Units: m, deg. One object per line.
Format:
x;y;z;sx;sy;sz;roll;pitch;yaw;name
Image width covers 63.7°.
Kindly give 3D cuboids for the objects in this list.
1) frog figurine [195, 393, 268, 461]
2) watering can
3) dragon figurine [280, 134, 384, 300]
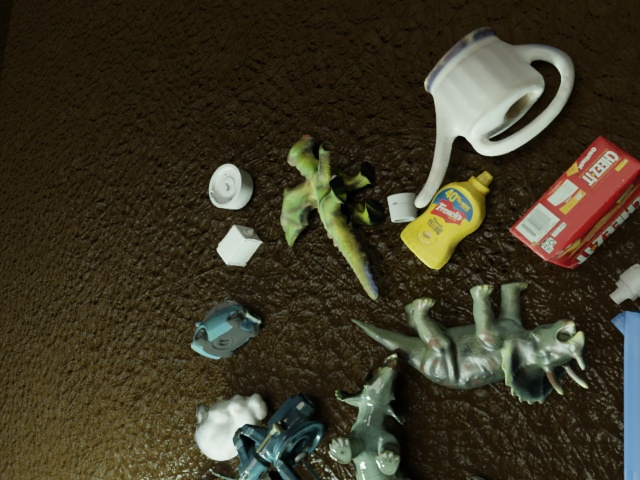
-0.182;0.401;1.104;0.158;0.125;0.136;-17;105;23;frog figurine
0.263;-0.230;0.909;0.345;0.103;0.228;-38;61;14;watering can
0.003;-0.055;1.092;0.239;0.122;0.416;-28;63;47;dragon figurine
